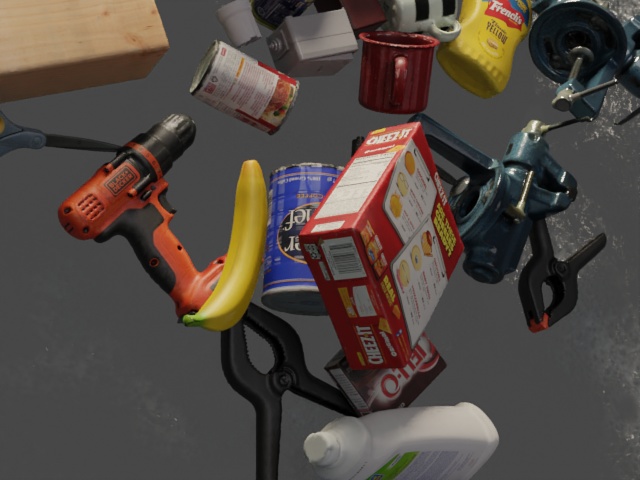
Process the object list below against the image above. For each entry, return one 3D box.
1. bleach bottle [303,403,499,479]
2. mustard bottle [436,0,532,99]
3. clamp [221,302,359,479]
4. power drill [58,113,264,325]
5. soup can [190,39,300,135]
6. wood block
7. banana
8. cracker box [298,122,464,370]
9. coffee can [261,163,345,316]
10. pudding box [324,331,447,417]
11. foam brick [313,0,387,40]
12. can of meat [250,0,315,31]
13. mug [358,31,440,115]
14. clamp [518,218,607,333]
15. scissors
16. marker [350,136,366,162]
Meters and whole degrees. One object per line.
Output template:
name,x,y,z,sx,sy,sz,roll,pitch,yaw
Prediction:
bleach bottle,0.077,0.206,1.067,0.250,0.103,0.068,17,27,-51
mustard bottle,0.220,-0.278,1.354,0.096,0.058,0.191,35,63,-17
clamp,-0.049,0.158,1.109,0.164,0.036,0.210,-40,98,-32
power drill,-0.148,-0.020,1.101,0.187,0.057,0.184,47,62,-5
soup can,-0.083,-0.166,1.166,0.102,0.069,0.068,25,66,-17
wood block,-0.271,-0.202,1.070,0.205,0.091,0.090,-16,83,-29
banana,-0.081,0.016,1.056,0.037,0.069,0.197,4,57,19
cracker box,0.067,0.003,1.089,0.213,0.072,0.164,-57,132,-49
coffee can,-0.007,0.001,1.136,0.102,0.103,0.140,11,71,-24
pudding box,0.071,0.134,1.140,0.113,0.039,0.090,-40,99,-28
foam brick,0.032,-0.278,1.264,0.051,0.053,0.078,-24,88,-30
can of meat,-0.030,-0.301,1.221,0.057,0.084,0.102,26,66,-18
mug,0.088,-0.189,1.223,0.093,0.117,0.081,3,111,-4
clamp,0.279,0.029,1.310,0.120,0.039,0.171,32,60,-4
scissors,-0.299,-0.087,1.059,0.201,0.016,0.096,23,108,-44
marker,0.039,-0.063,1.226,0.020,0.020,0.121,16,69,-22
